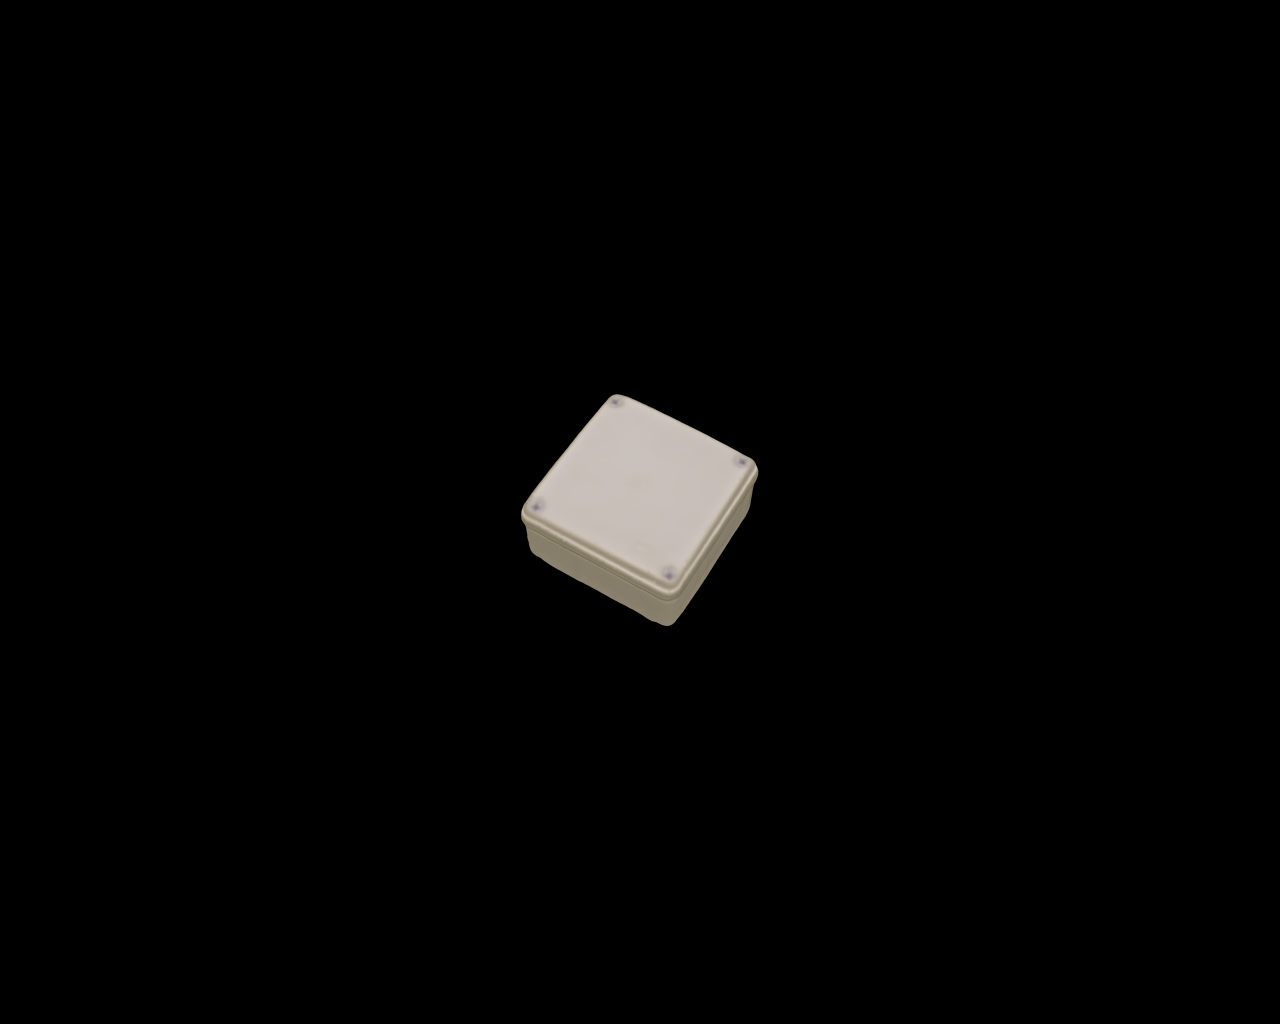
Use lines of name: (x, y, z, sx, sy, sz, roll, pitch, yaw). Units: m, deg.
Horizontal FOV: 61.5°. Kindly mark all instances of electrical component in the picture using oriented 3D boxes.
electrical component: (0.001, -0.003, 0.650, 0.109, 0.109, 0.056, 28, -28, 16)
